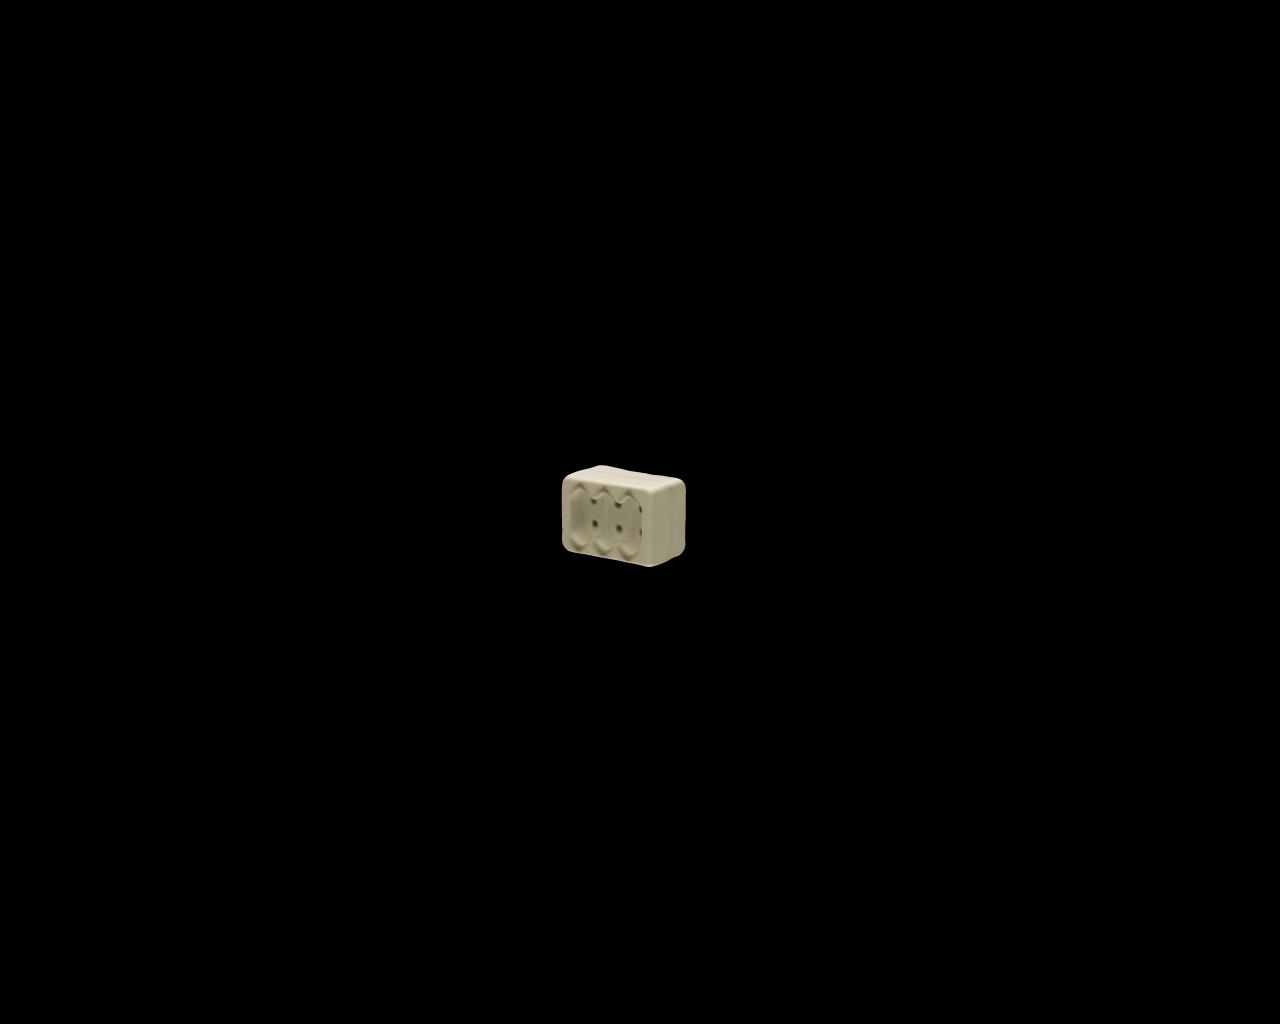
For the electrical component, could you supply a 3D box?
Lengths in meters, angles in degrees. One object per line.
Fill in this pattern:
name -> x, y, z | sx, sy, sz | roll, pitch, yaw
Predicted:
electrical component -> 0.001, -0.003, 0.650 | 0.066, 0.047, 0.077 | 10, 18, 33
